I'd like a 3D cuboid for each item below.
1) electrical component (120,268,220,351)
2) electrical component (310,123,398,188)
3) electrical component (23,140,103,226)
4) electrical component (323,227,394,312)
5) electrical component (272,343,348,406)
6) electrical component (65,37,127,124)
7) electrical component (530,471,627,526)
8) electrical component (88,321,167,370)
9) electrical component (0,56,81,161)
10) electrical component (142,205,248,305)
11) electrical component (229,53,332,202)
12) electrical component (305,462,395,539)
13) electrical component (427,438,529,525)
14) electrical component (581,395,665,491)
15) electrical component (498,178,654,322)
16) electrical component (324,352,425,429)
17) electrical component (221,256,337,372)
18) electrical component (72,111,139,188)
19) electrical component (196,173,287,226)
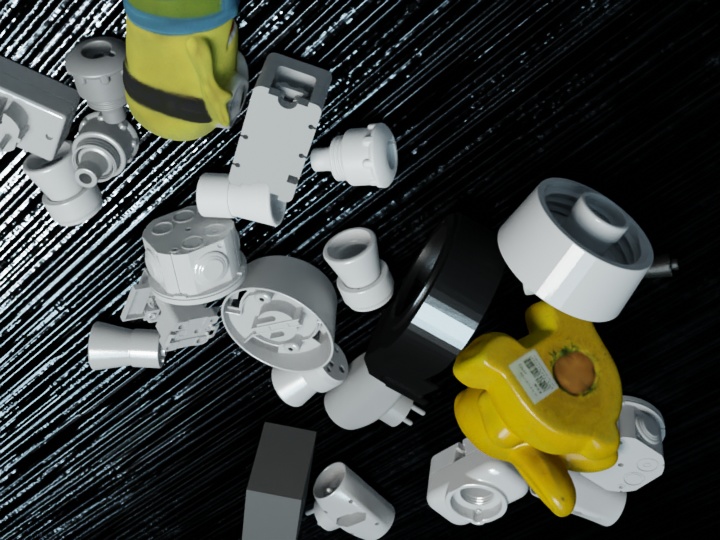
[{"bbox_3d":[-0.154,0.032,0.904,0.081,0.063,0.042,-10,144,-37],"label":"electrical component"},{"bbox_3d":[-0.005,-0.084,0.800,0.062,0.048,0.048,-2,130,21],"label":"electrical component"},{"bbox_3d":[-0.235,-0.069,0.854,0.045,0.045,0.055,-8,129,17],"label":"electrical component"},{"bbox_3d":[0.000,0.000,0.869,0.045,0.045,0.055,-10,128,18],"label":"electrical component"},{"bbox_3d":[-0.044,0.091,0.955,0.055,0.045,0.045,-31,119,30],"label":"electrical component"},{"bbox_3d":[-0.186,-0.136,0.789,0.048,0.048,0.062,4,138,8],"label":"electrical component"},{"bbox_3d":[0.194,0.202,1.000,0.077,0.043,0.079,25,166,-11],"label":"electrical component"},{"bbox_3d":[-0.207,0.070,0.971,0.065,0.044,0.044,3,131,2],"label":"electrical component"},{"bbox_3d":[-0.264,-0.113,0.801,0.083,0.075,0.047,24,130,-10],"label":"electrical component"},{"bbox_3d":[-0.133,-0.012,0.862,0.080,0.080,0.051,0,125,11],"label":"electrical component"},{"bbox_3d":[-0.057,-0.105,0.782,0.050,0.055,0.089,18,131,-5],"label":"electrical component"},{"bbox_3d":[-0.019,0.237,1.076,0.079,0.043,0.077,-29,120,30],"label":"electrical component"},{"bbox_3d":[0.110,0.195,1.006,0.054,0.059,0.095,40,126,-22],"label":"electrical component"},{"bbox_3d":[0.230,0.153,0.954,0.080,0.051,0.080,5,131,6],"label":"electrical component"},{"bbox_3d":[0.162,-0.022,0.783,0.108,0.108,0.060,25,124,-11],"label":"electrical component"},{"bbox_3d":[0.021,0.115,0.964,0.079,0.043,0.077,33,128,-17],"label":"electrical component"},{"bbox_3d":[-0.066,0.038,0.901,0.099,0.064,0.099,5,131,6],"label":"electrical component"},{"bbox_3d":[-0.199,-0.088,0.820,0.048,0.062,0.048,5,131,6],"label":"electrical component"},{"bbox_3d":[-0.095,-0.058,0.841,0.065,0.044,0.044,3,131,14],"label":"electrical component"}]
